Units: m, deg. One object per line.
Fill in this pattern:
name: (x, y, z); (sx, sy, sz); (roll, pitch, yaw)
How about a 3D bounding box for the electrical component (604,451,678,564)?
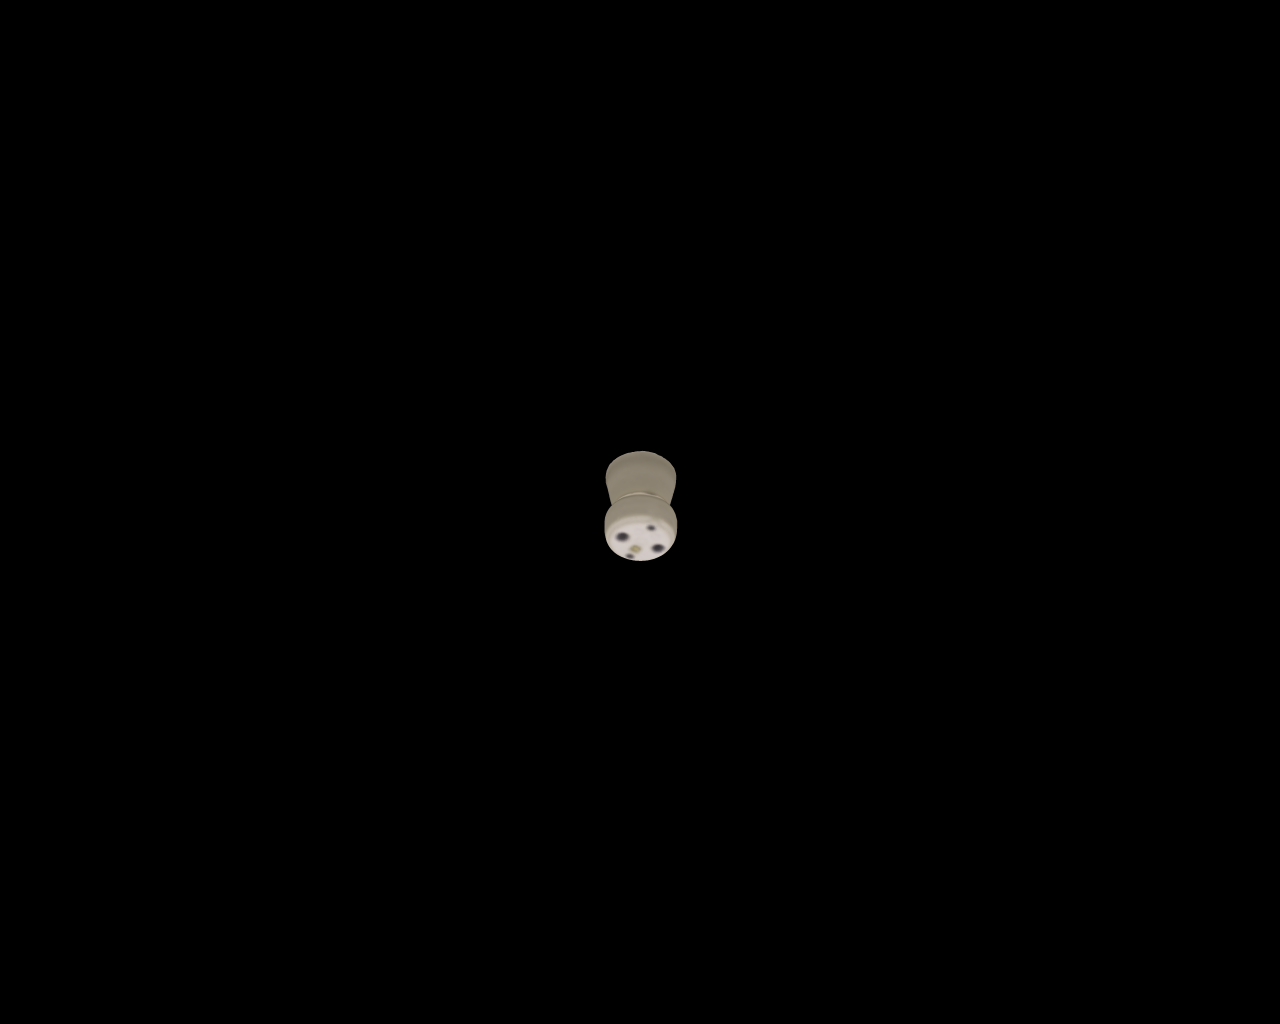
electrical component: (0.001, -0.003, 0.650); (0.045, 0.055, 0.044); (0, -41, 0)
